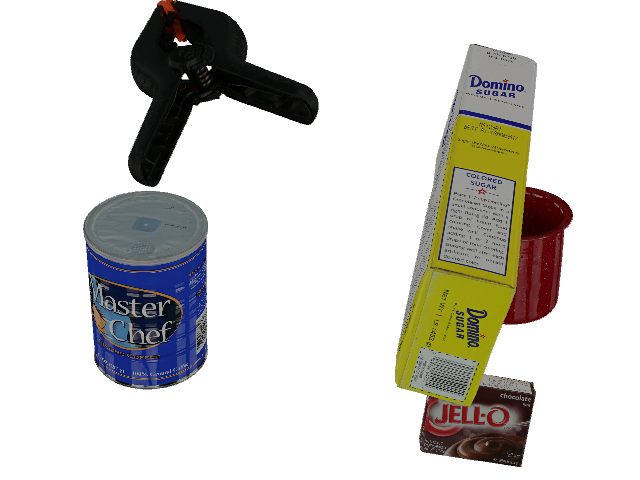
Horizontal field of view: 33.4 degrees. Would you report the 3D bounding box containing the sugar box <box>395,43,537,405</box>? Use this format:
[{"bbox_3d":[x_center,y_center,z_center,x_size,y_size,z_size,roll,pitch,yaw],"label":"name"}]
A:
[{"bbox_3d":[0.078,-0.013,0.553,0.048,0.176,0.093,15,-43,4],"label":"sugar box"}]

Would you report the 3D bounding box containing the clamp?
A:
[{"bbox_3d":[-0.069,-0.108,0.691,0.120,0.171,0.039,-12,-43,-2],"label":"clamp"}]

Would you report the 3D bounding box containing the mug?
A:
[{"bbox_3d":[0.141,0.008,0.848,0.093,0.081,0.117,-21,34,-30],"label":"mug"}]

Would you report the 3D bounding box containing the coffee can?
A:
[{"bbox_3d":[-0.149,0.043,0.924,0.103,0.140,0.103,3,35,-2],"label":"coffee can"}]

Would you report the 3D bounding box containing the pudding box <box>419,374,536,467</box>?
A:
[{"bbox_3d":[0.169,0.190,1.155,0.113,0.090,0.039,7,21,2],"label":"pudding box"}]
